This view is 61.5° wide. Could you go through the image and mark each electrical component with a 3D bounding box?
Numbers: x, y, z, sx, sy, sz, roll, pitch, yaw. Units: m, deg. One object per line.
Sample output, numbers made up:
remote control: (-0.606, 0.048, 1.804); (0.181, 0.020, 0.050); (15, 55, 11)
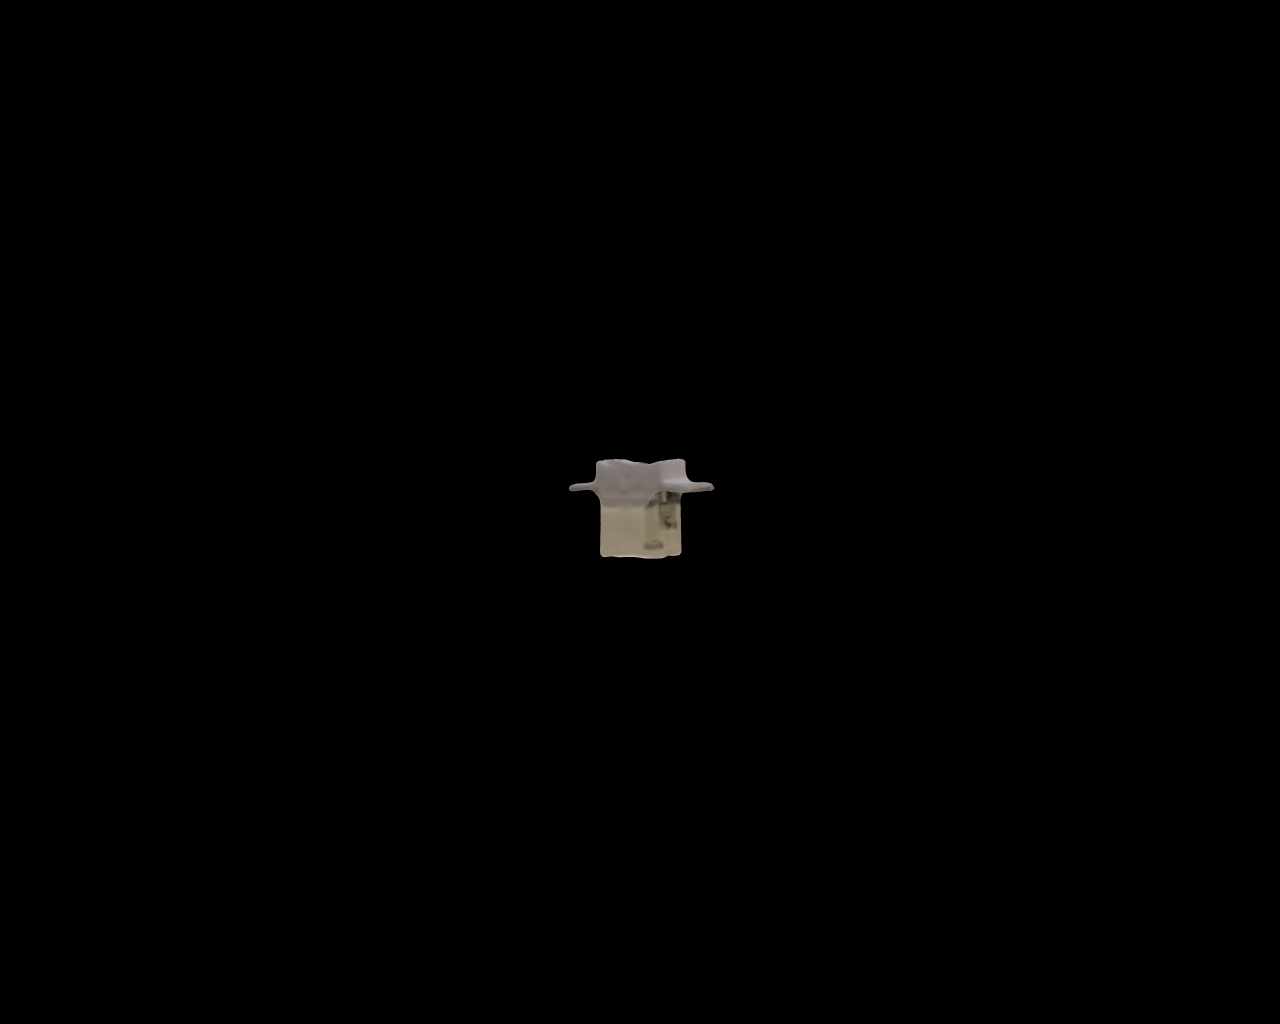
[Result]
electrical component: (0.001, -0.003, 0.650); (0.081, 0.063, 0.042); (2, 4, 27)
